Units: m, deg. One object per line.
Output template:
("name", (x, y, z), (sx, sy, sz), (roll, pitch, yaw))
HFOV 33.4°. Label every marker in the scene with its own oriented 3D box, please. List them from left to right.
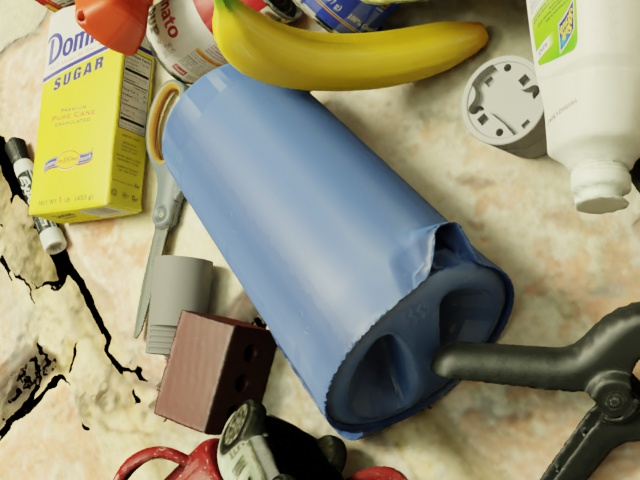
("marker", (-0.243, -0.040, 0.906), (0.020, 0.020, 0.121), (-40, 61, 21))

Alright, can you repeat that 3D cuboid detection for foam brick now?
("foam brick", (-0.072, 0.093, 0.742), (0.051, 0.052, 0.078), (14, 88, 35))

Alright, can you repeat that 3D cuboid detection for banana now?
("banana", (0.012, -0.120, 0.669), (0.070, 0.197, 0.037), (-44, 51, 51))

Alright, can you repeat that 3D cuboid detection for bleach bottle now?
("bleach bottle", (0.149, -0.135, 0.598), (0.068, 0.103, 0.251), (4, 73, -7))

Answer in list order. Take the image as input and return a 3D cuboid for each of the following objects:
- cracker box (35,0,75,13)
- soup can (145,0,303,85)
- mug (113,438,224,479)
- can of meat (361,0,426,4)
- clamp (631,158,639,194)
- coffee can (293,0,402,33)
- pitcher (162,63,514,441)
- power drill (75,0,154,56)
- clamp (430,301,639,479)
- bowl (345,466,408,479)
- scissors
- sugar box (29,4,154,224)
("cracker box", (-0.152, -0.296, 0.857), (0.214, 0.072, 0.164), (-13, 73, 25))
("soup can", (-0.072, -0.168, 0.789), (0.102, 0.068, 0.068), (-28, 66, 27))
("mug", (-0.081, 0.178, 0.699), (0.081, 0.117, 0.093), (-46, 14, 11))
("can of meat", (0.066, -0.188, 0.624), (0.102, 0.057, 0.084), (-4, 119, 3))
("clamp", (0.235, -0.030, 0.566), (0.210, 0.036, 0.164), (21, 105, 40))
("coffee can", (0.039, -0.212, 0.702), (0.140, 0.102, 0.103), (-44, 60, 19))
("pitcher", (-0.004, 0.001, 0.682), (0.149, 0.144, 0.243), (-43, 55, 5))
("power drill", (-0.084, -0.203, 0.705), (0.188, 0.057, 0.184), (-30, 46, 31))
("clamp", (0.149, 0.075, 0.581), (0.172, 0.039, 0.120), (-36, 104, 17))
("bowl", (0.022, 0.217, 0.624), (0.162, 0.055, 0.162), (-47, 18, 20))
("scissors", (-0.102, -0.028, 0.811), (0.096, 0.016, 0.202), (-7, 76, 32))
("sugar box", (-0.183, -0.105, 0.864), (0.093, 0.048, 0.176), (-6, 78, 33))
